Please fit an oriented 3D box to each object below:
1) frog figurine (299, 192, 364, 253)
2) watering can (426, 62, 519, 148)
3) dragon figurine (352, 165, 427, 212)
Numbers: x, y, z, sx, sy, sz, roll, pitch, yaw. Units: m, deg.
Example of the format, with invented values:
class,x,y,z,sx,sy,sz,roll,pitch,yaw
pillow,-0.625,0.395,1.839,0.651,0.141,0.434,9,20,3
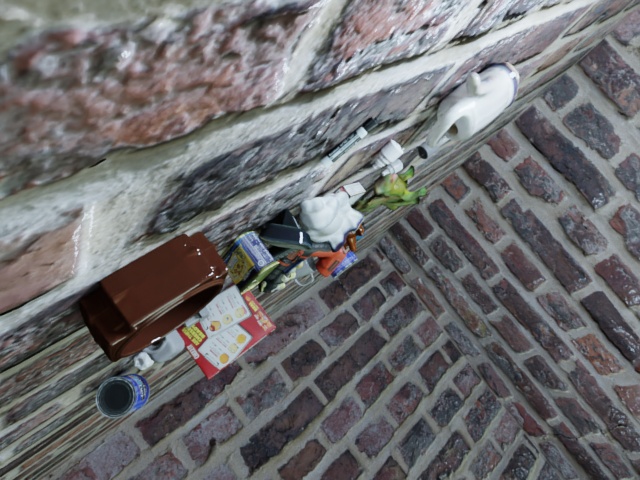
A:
class,x,y,z,sx,sy,sz,roll,pitch,yaw
frog figurine,0.003,-0.058,1.143,0.135,0.125,0.158,-34,139,29
watering can,0.337,-0.302,1.103,0.226,0.104,0.344,-38,173,-11
dragon figurine,0.194,-0.131,1.654,0.244,0.123,0.404,-18,166,-14
